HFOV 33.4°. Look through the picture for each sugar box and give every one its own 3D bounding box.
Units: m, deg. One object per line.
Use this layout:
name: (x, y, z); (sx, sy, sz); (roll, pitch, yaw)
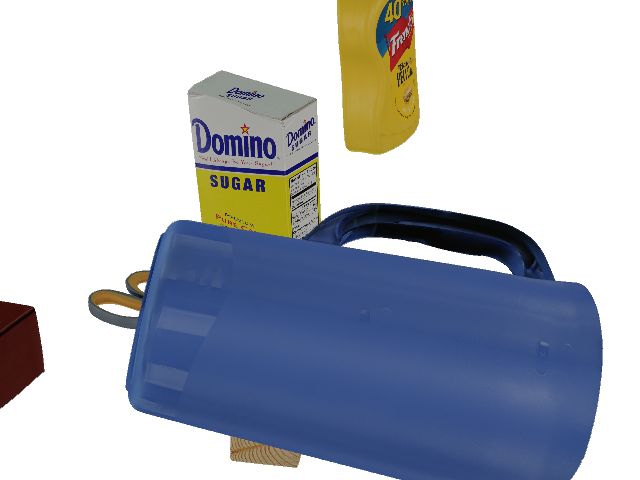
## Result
sugar box: (-0.046, -0.029, 0.788); (0.093, 0.176, 0.048); (21, 41, 33)

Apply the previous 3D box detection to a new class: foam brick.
foam brick: (-0.232, 0.080, 0.716); (0.053, 0.051, 0.078); (8, 28, 24)

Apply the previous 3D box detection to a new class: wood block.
wood block: (-0.057, 0.217, 1.439); (0.091, 0.090, 0.206); (5, 15, 5)

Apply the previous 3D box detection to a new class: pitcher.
pitcher: (0.023, 0.055, 0.600); (0.242, 0.145, 0.149); (13, 14, -5)

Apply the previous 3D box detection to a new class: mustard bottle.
mustard bottle: (0.049, -0.177, 0.910); (0.058, 0.192, 0.096); (11, 34, 27)

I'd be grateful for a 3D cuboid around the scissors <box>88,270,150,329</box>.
scissors: (-0.106, 0.066, 0.956); (0.202, 0.016, 0.096); (11, 28, 6)
